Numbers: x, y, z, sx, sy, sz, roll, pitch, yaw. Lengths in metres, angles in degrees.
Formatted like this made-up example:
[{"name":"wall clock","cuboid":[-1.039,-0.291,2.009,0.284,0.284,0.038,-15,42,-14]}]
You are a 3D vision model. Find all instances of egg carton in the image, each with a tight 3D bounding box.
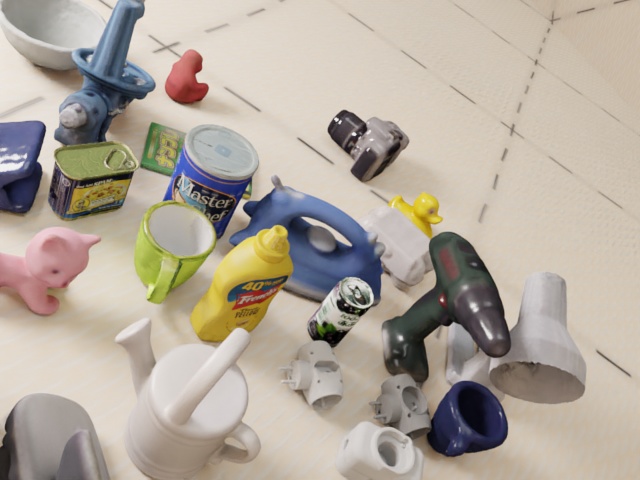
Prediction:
[{"name":"egg carton","cuboid":[0.126,0.010,0.973,0.150,0.069,0.107,44,41,11]}]

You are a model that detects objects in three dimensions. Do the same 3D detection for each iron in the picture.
[{"name":"iron","cuboid":[0.008,0.003,0.843,0.259,0.141,0.118,25,41,-12]}]

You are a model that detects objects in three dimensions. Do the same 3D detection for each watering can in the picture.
[{"name":"watering can","cuboid":[-0.129,0.150,0.563,0.173,0.194,0.101,25,41,-12]}]

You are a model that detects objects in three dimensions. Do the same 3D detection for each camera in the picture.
[{"name":"camera","cuboid":[0.094,-0.207,1.141,0.136,0.100,0.143,42,40,9]}]

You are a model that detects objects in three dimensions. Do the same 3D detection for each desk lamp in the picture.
[{"name":"desk lamp","cuboid":[0.277,0.155,0.822,0.118,0.213,0.203,27,40,-9]}]

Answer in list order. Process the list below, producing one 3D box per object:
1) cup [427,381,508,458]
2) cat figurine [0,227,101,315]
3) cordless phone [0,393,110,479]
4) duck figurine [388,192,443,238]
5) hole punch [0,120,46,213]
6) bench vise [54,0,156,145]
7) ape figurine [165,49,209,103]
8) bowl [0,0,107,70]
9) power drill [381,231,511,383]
[{"name":"cup","cuboid":[0.179,0.253,0.751,0.091,0.095,0.118,42,40,9]},{"name":"cat figurine","cuboid":[-0.311,0.022,0.624,0.128,0.117,0.067,9,46,-28]},{"name":"cordless phone","cuboid":[-0.211,0.181,0.483,0.094,0.185,0.147,-8,56,-39]},{"name":"duck figurine","cuboid":[0.180,-0.052,1.059,0.104,0.086,0.078,43,41,10]},{"name":"hole punch","cuboid":[-0.397,-0.099,0.704,0.101,0.091,0.108,13,45,-24]},{"name":"bench vise","cuboid":[-0.290,-0.234,0.811,0.122,0.219,0.207,13,45,-24]},{"name":"ape figurine","cuboid":[-0.231,-0.293,1.008,0.076,0.092,0.077,-19,63,-44]},{"name":"bowl","cuboid":[-0.427,-0.325,0.918,0.168,0.074,0.167,19,42,-18]},{"name":"power drill","cuboid":[0.171,0.108,0.800,0.076,0.208,0.229,18,43,-19]}]
